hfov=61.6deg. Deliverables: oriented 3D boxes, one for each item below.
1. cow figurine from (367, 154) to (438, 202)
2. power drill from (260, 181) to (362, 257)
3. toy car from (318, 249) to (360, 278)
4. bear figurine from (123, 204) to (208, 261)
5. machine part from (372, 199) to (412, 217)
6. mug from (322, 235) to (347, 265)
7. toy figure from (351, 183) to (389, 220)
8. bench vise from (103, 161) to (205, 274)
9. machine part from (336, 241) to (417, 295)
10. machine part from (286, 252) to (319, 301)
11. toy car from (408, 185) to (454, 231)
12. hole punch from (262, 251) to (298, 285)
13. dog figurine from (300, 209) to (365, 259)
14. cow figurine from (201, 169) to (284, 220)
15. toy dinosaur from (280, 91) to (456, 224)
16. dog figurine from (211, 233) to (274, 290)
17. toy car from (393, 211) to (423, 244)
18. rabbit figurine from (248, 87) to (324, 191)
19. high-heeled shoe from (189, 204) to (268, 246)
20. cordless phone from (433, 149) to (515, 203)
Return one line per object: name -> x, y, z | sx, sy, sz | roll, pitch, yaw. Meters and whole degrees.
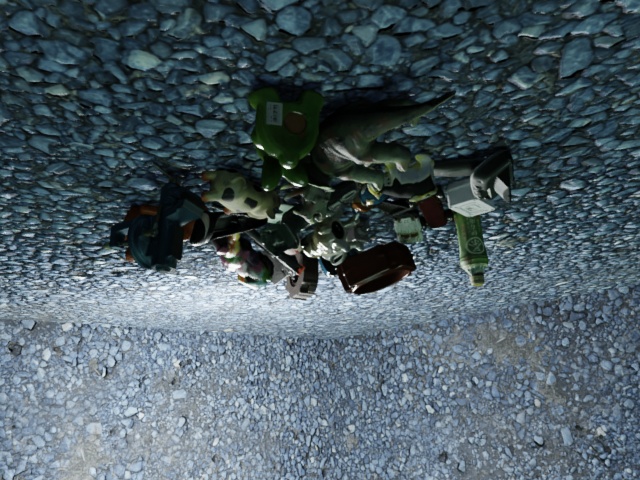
cow figurine -> 0.163, -0.122, 1.146 | 0.167, 0.098, 0.068 | -9, 168, 15
power drill -> -0.030, -0.055, 1.232 | 0.232, 0.086, 0.207 | -23, -161, 43
toy car -> 0.076, 0.043, 1.675 | 0.162, 0.109, 0.103 | -32, 171, 35
bear figurine -> -0.373, -0.023, 1.314 | 0.196, 0.132, 0.120 | 5, 139, -6
machine part -> 0.174, -0.087, 1.359 | 0.084, 0.039, 0.138 | -11, 163, 40
mug -> 0.052, 0.011, 1.549 | 0.080, 0.109, 0.107 | 20, 139, -34
toy figure -> 0.113, -0.101, 1.264 | 0.064, 0.058, 0.154 | -29, 175, -32
bench vise -> -0.366, -0.029, 1.145 | 0.241, 0.223, 0.128 | -11, 165, 25
machine part -> 0.168, 0.087, 1.572 | 0.201, 0.087, 0.201 | -26, 161, 22
machine part -> -0.060, 0.108, 1.721 | 0.056, 0.179, 0.179 | 7, 160, -24
toy car -> 0.281, -0.083, 1.356 | 0.089, 0.053, 0.202 | -15, 152, 19
hole punch -> -0.109, 0.061, 1.640 | 0.092, 0.142, 0.116 | -18, 167, -41
dog figurine -> -0.001, -0.001, 1.439 | 0.191, 0.121, 0.172 | -19, 152, 35
cow figurine -> -0.162, -0.098, 1.194 | 0.127, 0.085, 0.194 | -4, 163, 22
toy dinosaur -> 0.052, -0.172, 0.954 | 0.192, 0.131, 0.404 | 3, 155, -21
dog figurine -> -0.223, 0.044, 1.512 | 0.192, 0.108, 0.219 | 39, 169, 12
toy car -> 0.250, -0.031, 1.516 | 0.074, 0.056, 0.201 | -7, 163, 12
rabbit figurine -> -0.060, -0.167, 0.919 | 0.121, 0.159, 0.170 | -8, 180, -17
high-heeled shoe -> -0.209, -0.026, 1.251 | 0.145, 0.249, 0.086 | 19, 117, -3
cordless phone -> 0.333, -0.138, 1.192 | 0.184, 0.088, 0.146 | 2, 166, 22
